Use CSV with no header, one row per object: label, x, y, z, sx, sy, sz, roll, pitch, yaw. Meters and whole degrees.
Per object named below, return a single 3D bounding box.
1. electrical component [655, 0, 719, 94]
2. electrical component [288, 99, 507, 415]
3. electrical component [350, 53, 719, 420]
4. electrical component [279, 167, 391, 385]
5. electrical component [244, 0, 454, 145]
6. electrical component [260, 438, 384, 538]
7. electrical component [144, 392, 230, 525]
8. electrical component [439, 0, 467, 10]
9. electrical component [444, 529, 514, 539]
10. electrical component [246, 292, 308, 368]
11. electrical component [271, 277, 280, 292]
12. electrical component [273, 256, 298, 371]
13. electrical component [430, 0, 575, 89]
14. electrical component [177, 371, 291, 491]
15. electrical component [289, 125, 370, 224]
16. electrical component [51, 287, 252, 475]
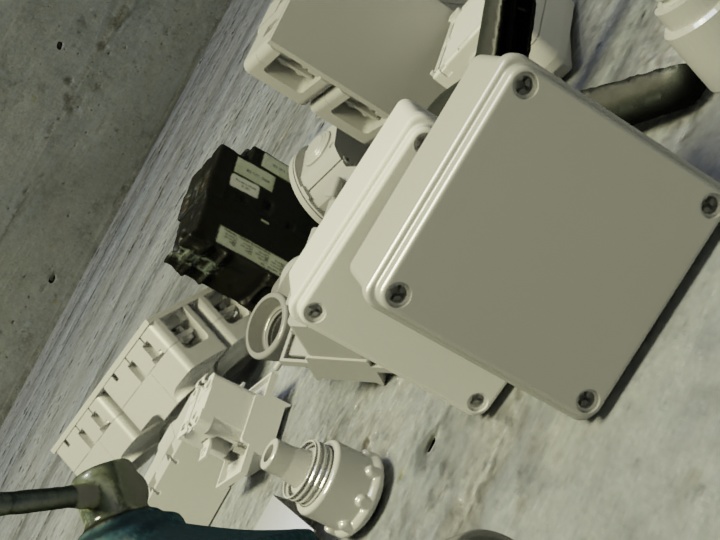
electrical component,0.140,-0.108,0.438,0.040,0.078,0.040,-43,14,13
electrical component,0.038,-0.005,0.501,0.108,0.109,0.056,-57,16,14
electrical component,0.069,-0.014,0.429,0.108,0.109,0.056,-59,15,6
electrical component,0.000,0.000,0.650,0.079,0.063,0.121,2,55,24
electrical component,0.012,-0.134,0.697,0.062,0.150,0.089,-18,45,64
electrical component,-0.022,0.109,0.566,0.048,0.062,0.048,-51,20,27
electrical component,-0.123,0.143,0.809,0.089,0.050,0.056,-60,18,1
electrical component,0.069,-0.186,0.776,0.047,0.066,0.076,-81,-2,-47
electrical component,0.037,0.130,0.384,0.057,0.058,0.078,-53,19,32
electrical component,-0.035,0.044,0.694,0.044,0.065,0.044,-29,50,42
electrical component,-0.053,0.034,0.812,0.035,0.035,0.061,-44,27,42
electrical component,-0.041,0.035,0.760,0.079,0.044,0.077,-57,18,10
electrical component,0.091,-0.141,0.650,0.062,0.061,0.096,-45,17,38
electrical component,-0.090,0.107,0.754,0.042,0.064,0.081,-39,28,47
electrical component,-0.006,-0.065,0.761,0.051,0.080,0.080,-41,26,34
electrical component,-0.165,0.101,0.898,0.186,0.060,0.105,-49,-10,34
